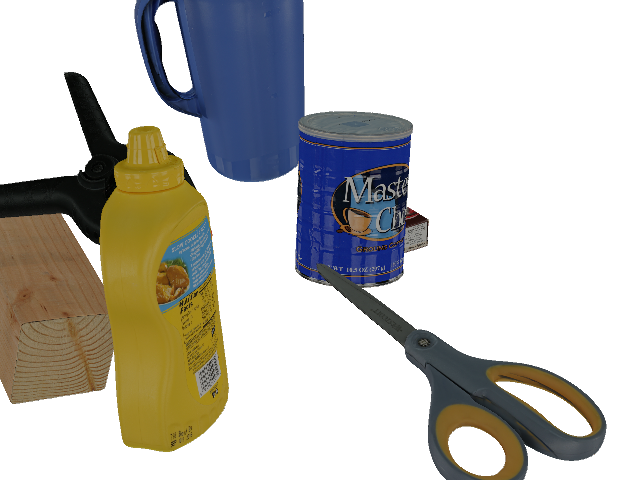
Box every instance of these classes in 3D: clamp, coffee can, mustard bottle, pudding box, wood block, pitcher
[{"bbox_3d":[-0.169,-0.054,0.837,0.210,0.164,0.036,18,-31,18],"label":"clamp"},{"bbox_3d":[0.029,-0.040,0.975,0.103,0.140,0.103,2,18,-1],"label":"coffee can"},{"bbox_3d":[-0.097,0.025,0.653,0.058,0.192,0.096,4,21,20],"label":"mustard bottle"},{"bbox_3d":[0.048,-0.011,1.170,0.113,0.039,0.090,-18,30,-25],"label":"pudding box"},{"bbox_3d":[-0.268,0.043,0.985,0.090,0.091,0.206,-5,37,-34],"label":"wood block"},{"bbox_3d":[-0.087,-0.181,1.098,0.149,0.243,0.144,11,42,17],"label":"pitcher"}]

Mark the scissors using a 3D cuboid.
[{"bbox_3d":[0.050,0.072,0.566,0.202,0.016,0.096,23,45,31],"label":"scissors"}]
